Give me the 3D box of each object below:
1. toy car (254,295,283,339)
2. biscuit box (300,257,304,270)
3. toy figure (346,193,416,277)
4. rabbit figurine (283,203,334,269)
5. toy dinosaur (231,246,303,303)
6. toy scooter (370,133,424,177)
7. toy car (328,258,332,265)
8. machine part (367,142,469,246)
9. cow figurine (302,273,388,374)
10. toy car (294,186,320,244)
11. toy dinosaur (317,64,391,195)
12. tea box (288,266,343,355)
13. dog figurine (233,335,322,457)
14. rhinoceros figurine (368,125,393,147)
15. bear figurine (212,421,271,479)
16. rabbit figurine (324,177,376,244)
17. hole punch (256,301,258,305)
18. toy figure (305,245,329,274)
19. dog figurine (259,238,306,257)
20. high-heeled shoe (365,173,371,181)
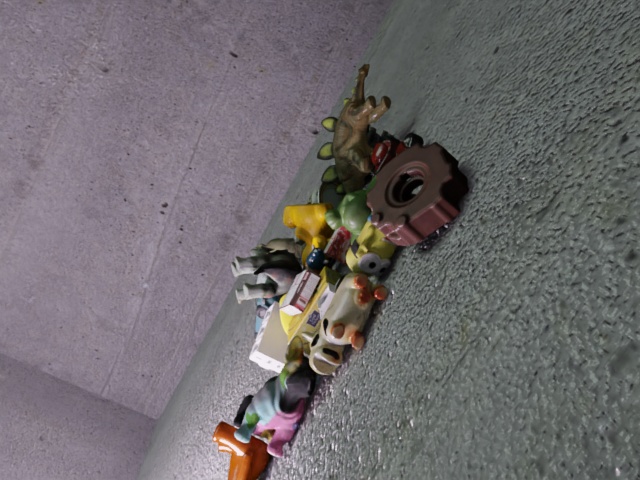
[{"bbox_3d":[-0.126,0.208,1.484,0.109,0.103,0.161,-87,3,-66],"label":"toy car"},{"bbox_3d":[-0.004,0.019,1.503,0.202,0.063,0.059,-64,10,-13],"label":"biscuit box"},{"bbox_3d":[0.117,-0.013,1.006,0.180,0.082,0.089,-64,10,1],"label":"toy figure"},{"bbox_3d":[-0.003,-0.004,1.302,0.162,0.122,0.173,12,101,55],"label":"rabbit figurine"},{"bbox_3d":[-0.108,0.081,1.305,0.405,0.192,0.131,178,78,-73],"label":"toy dinosaur"},{"bbox_3d":[0.159,-0.170,1.212,0.135,0.075,0.184,-64,16,-2],"label":"toy scooter"},{"bbox_3d":[0.037,0.010,1.366,0.202,0.053,0.089,-51,31,38],"label":"toy car"},{"bbox_3d":[0.157,-0.080,0.893,0.179,0.056,0.179,-30,42,30],"label":"machine part"},{"bbox_3d":[0.035,0.151,0.976,0.195,0.085,0.127,-65,18,-4],"label":"cow figurine"},{"bbox_3d":[-0.027,-0.070,1.510,0.073,0.056,0.202,-53,12,46],"label":"toy car"},{"bbox_3d":[0.086,-0.213,1.378,0.199,0.105,0.471,6,92,51],"label":"toy dinosaur"},{"bbox_3d":[-0.002,0.154,1.167,0.169,0.068,0.098,-60,12,14],"label":"tea box"},{"bbox_3d":[-0.070,0.296,1.052,0.219,0.108,0.191,-59,8,-6],"label":"dog figurine"},{"bbox_3d":[0.144,-0.267,1.525,0.190,0.073,0.112,-124,52,-75],"label":"rhinoceros figurine"},{"bbox_3d":[-0.178,0.479,1.050,0.120,0.132,0.196,88,-155,-58],"label":"bear figurine"},{"bbox_3d":[0.099,-0.054,1.104,0.159,0.121,0.170,-39,-1,5],"label":"rabbit figurine"},{"bbox_3d":[-0.124,0.177,1.604,0.142,0.092,0.116,-59,15,-4],"label":"hole punch"},{"bbox_3d":[-0.003,0.073,1.237,0.058,0.064,0.154,-59,-25,-28],"label":"toy figure"},{"bbox_3d":[-0.086,0.018,1.614,0.190,0.172,0.121,121,160,-51],"label":"dog figurine"},{"bbox_3d":[0.099,-0.163,1.547,0.086,0.145,0.248,-57,-20,-23],"label":"high-heeled shoe"}]
